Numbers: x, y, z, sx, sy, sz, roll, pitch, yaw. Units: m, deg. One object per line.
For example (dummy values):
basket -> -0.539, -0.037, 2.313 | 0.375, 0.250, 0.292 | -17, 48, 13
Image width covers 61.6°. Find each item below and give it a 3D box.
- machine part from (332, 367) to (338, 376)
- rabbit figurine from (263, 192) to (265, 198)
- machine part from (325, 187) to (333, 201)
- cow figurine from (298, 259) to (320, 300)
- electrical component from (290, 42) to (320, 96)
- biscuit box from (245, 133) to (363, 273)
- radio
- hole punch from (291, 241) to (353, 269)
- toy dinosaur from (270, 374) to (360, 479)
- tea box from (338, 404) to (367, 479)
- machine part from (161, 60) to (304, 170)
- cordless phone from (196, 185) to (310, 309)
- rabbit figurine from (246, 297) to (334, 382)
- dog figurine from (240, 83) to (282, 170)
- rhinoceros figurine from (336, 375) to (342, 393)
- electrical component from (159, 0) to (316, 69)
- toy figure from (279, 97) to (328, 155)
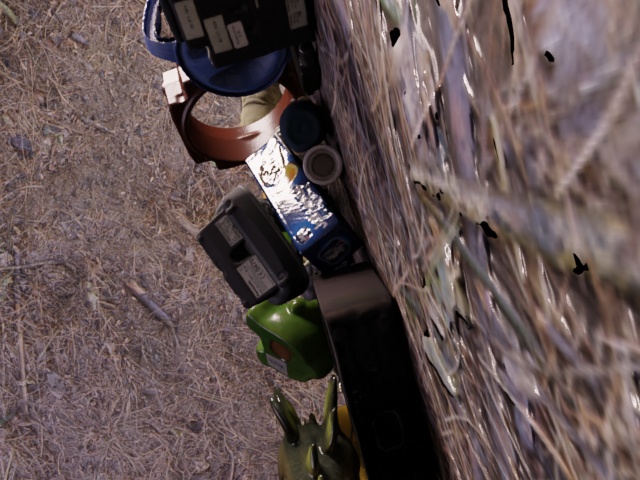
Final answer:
machine part -> 0.032, 0.176, 0.888 | 0.243, 0.079, 0.079 | -177, 71, -77
rabbit figurine -> -0.069, -0.113, 1.213 | 0.162, 0.122, 0.173 | 67, -164, 8
machine part -> -0.014, -0.095, 0.880 | 0.139, 0.039, 0.084 | 57, 178, 29
cow figurine -> 0.000, 0.060, 0.946 | 0.068, 0.098, 0.167 | -97, -7, -64
electrical component -> -0.018, -0.200, 0.594 | 0.094, 0.021, 0.063 | 81, 172, -76
biscuit box -> -0.025, -0.049, 0.665 | 0.062, 0.059, 0.203 | 44, -171, -46
radio -> 0.056, 0.149, 0.577 | 0.131, 0.073, 0.229 | -114, 7, -78
hole punch -> -0.002, -0.003, 0.830 | 0.142, 0.092, 0.115 | 124, 144, -83
toy dinosaur -> 0.001, 0.261, 0.608 | 0.471, 0.105, 0.198 | 107, 156, -68
tea box -> 0.081, 0.304, 0.727 | 0.170, 0.098, 0.068 | -111, 5, -46
machine part -> -0.126, -0.209, 0.834 | 0.201, 0.201, 0.087 | 79, 173, -57
cordless phone -> -0.056, 0.006, 0.685 | 0.146, 0.089, 0.184 | 53, -164, 7
rabbit figurine -> 0.006, 0.101, 0.741 | 0.159, 0.170, 0.121 | 14, 134, 37
dog figurine -> -0.112, -0.242, 0.974 | 0.172, 0.121, 0.190 | -86, -13, -48
rhinoceros figurine -> 0.064, 0.239, 1.057 | 0.190, 0.073, 0.112 | 79, -175, -79
electrical component -> -0.077, -0.226, 0.489 | 0.114, 0.134, 0.058 | 81, 172, -54
toy figure -> -0.023, -0.141, 0.664 | 0.058, 0.064, 0.154 | 34, -169, -11
